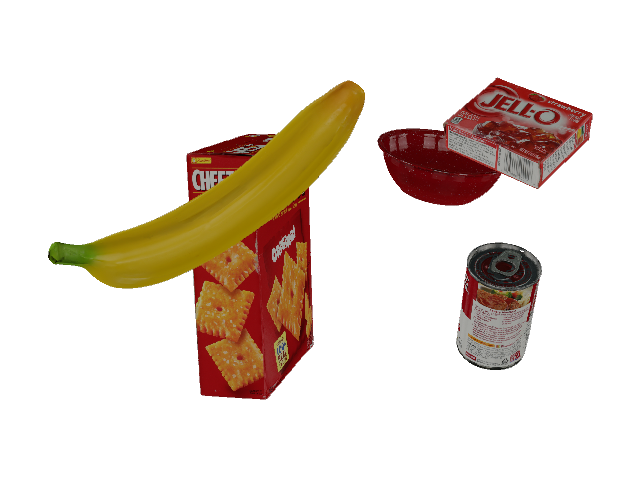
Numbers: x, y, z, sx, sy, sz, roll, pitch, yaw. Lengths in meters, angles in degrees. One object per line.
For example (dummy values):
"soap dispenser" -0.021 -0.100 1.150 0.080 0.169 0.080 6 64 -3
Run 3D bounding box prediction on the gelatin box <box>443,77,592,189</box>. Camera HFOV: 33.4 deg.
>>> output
"gelatin box" 0.151 -0.085 0.823 0.089 0.030 0.073 29 54 32

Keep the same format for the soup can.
"soup can" 0.166 0.062 0.998 0.068 0.102 0.068 1 37 -1

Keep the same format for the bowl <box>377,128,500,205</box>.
"bowl" 0.144 -0.084 1.283 0.162 0.055 0.162 7 23 -3

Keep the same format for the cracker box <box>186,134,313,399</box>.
"cracker box" -0.057 0.017 0.972 0.072 0.214 0.164 2 12 15

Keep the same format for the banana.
"banana" -0.055 -0.022 0.615 0.198 0.037 0.069 -31 -19 -3
